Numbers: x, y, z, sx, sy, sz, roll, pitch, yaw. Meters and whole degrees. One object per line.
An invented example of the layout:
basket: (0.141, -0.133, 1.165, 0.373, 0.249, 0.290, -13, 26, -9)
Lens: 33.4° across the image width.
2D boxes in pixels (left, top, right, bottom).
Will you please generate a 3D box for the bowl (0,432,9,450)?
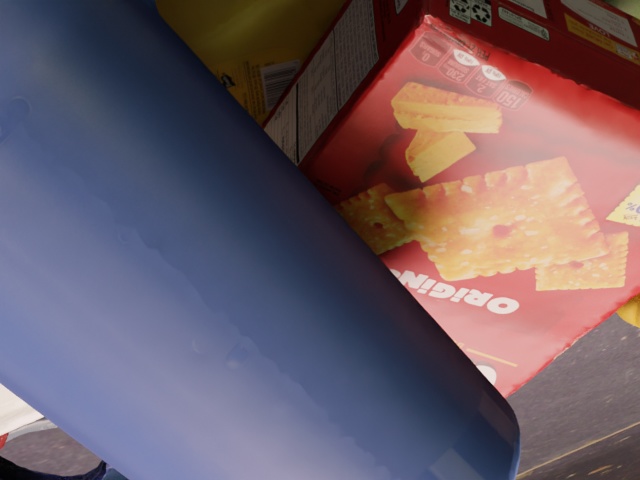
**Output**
bowl: (-0.280, 0.116, 0.660, 0.162, 0.055, 0.162, -18, 155, -9)

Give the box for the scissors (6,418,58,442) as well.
scissors: (-0.222, 0.144, 0.812, 0.201, 0.016, 0.096, 3, 146, -43)

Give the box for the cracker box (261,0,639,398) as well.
cracker box: (0.053, -0.010, 0.457, 0.164, 0.072, 0.214, 20, 135, -21)

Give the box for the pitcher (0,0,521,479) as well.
pitcher: (-0.054, 0.029, 0.369, 0.149, 0.242, 0.144, -32, -160, 43)

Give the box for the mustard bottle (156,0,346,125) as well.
mustard bottle: (-0.081, -0.067, 0.456, 0.191, 0.058, 0.096, -19, 156, -7)
